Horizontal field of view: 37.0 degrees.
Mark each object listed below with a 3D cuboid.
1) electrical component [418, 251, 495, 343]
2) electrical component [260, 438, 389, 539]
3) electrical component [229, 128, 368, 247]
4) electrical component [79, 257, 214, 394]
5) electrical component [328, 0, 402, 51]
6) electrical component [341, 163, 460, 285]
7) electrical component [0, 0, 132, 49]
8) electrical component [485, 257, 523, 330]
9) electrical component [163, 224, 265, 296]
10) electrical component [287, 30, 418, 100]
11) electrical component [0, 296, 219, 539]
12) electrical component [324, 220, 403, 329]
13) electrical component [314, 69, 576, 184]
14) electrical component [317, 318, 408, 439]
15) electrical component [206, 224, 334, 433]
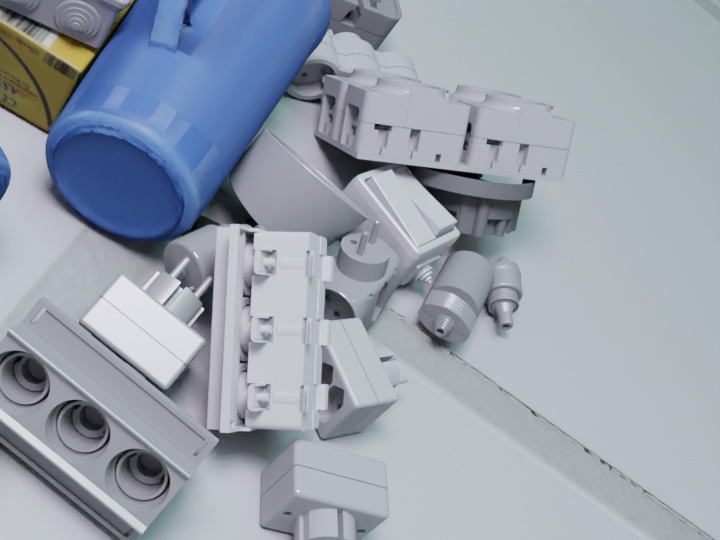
[{"bbox_3d":[0.074,0.025,0.842,0.043,0.043,0.081,38,40,-5],"label":"electrical component"},{"bbox_3d":[-0.021,0.152,0.649,0.066,0.047,0.076,20,45,-25],"label":"electrical component"},{"bbox_3d":[-0.045,-0.058,0.787,0.099,0.064,0.099,44,17,-17],"label":"electrical component"},{"bbox_3d":[-0.122,0.027,0.656,0.066,0.047,0.076,39,70,-3],"label":"electrical component"},{"bbox_3d":[-0.018,-0.239,0.989,0.095,0.059,0.053,14,48,-30],"label":"electrical component"},{"bbox_3d":[0.031,-0.032,0.844,0.062,0.061,0.096,-25,73,-48],"label":"electrical component"},{"bbox_3d":[-0.197,-0.204,0.715,0.100,0.048,0.099,22,44,-22],"label":"electrical component"},{"bbox_3d":[0.118,0.021,0.887,0.035,0.035,0.061,19,48,-25],"label":"electrical component"},{"bbox_3d":[-0.093,-0.011,0.708,0.078,0.040,0.040,-29,76,-42],"label":"electrical component"},{"bbox_3d":[-0.012,-0.184,0.951,0.138,0.052,0.073,10,50,-33],"label":"electrical component"},{"bbox_3d":[-0.146,0.080,0.594,0.121,0.078,0.063,40,11,-3],"label":"electrical component"},{"bbox_3d":[0.000,0.000,0.778,0.043,0.079,0.077,27,37,15],"label":"electrical component"},{"bbox_3d":[0.070,-0.121,0.889,0.186,0.060,0.105,4,15,-23],"label":"electrical component"},{"bbox_3d":[0.001,0.072,0.739,0.077,0.047,0.065,-4,58,-42],"label":"electrical component"},{"bbox_3d":[-0.054,0.037,0.661,0.079,0.063,0.121,19,73,-76],"label":"electrical component"}]
